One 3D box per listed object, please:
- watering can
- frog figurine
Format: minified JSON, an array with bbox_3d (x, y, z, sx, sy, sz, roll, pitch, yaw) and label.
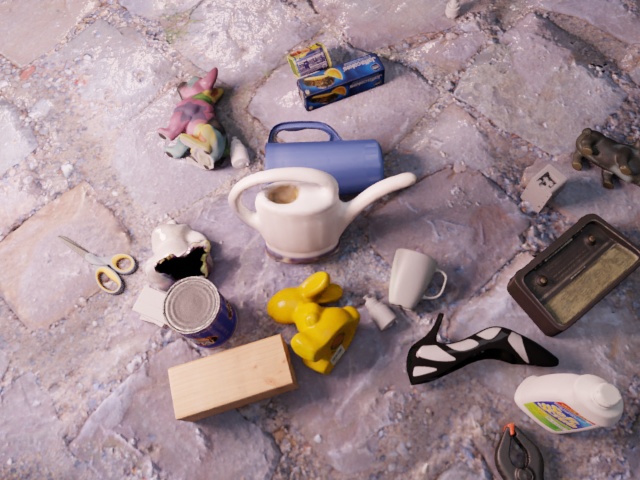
[{"bbox_3d":[0.003,-0.049,0.983,0.347,0.219,0.106,0,49,4],"label":"watering can"},{"bbox_3d":[-0.293,0.032,1.045,0.139,0.120,0.161,-43,35,-15],"label":"frog figurine"}]
